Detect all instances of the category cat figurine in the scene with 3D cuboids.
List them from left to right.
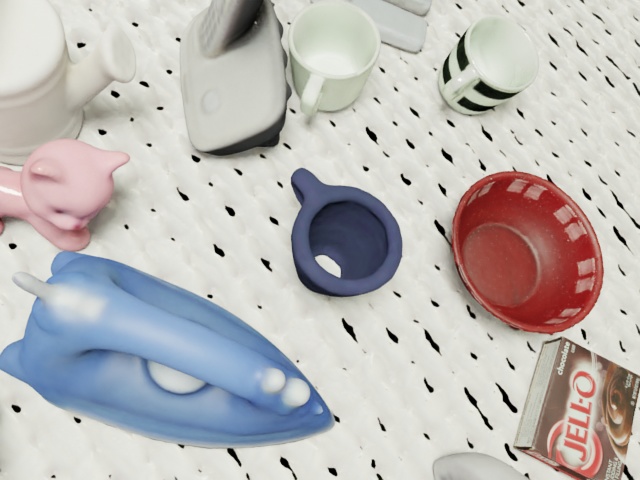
[{"bbox_3d":[-0.211,-0.042,0.431,0.128,0.117,0.067,7,70,-13],"label":"cat figurine"}]

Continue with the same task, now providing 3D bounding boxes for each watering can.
[{"bbox_3d":[-0.229,-0.143,0.419,0.173,0.194,0.101,-16,76,-20],"label":"watering can"}]

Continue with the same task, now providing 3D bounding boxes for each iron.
[{"bbox_3d":[-0.090,0.085,0.409,0.258,0.141,0.119,22,67,-8],"label":"iron"}]

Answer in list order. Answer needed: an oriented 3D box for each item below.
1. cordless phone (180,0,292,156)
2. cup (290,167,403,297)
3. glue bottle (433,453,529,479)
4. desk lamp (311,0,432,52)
[{"bbox_3d":[-0.066,-0.167,0.479,0.094,0.185,0.147,-7,73,-18],"label":"cordless phone"},{"bbox_3d":[0.005,0.002,0.490,0.092,0.095,0.118,-33,83,-23],"label":"cup"},{"bbox_3d":[0.140,0.197,0.418,0.037,0.173,0.078,-7,73,-18],"label":"glue bottle"},{"bbox_3d":[0.052,-0.314,0.548,0.203,0.213,0.118,16,68,-10],"label":"desk lamp"}]
